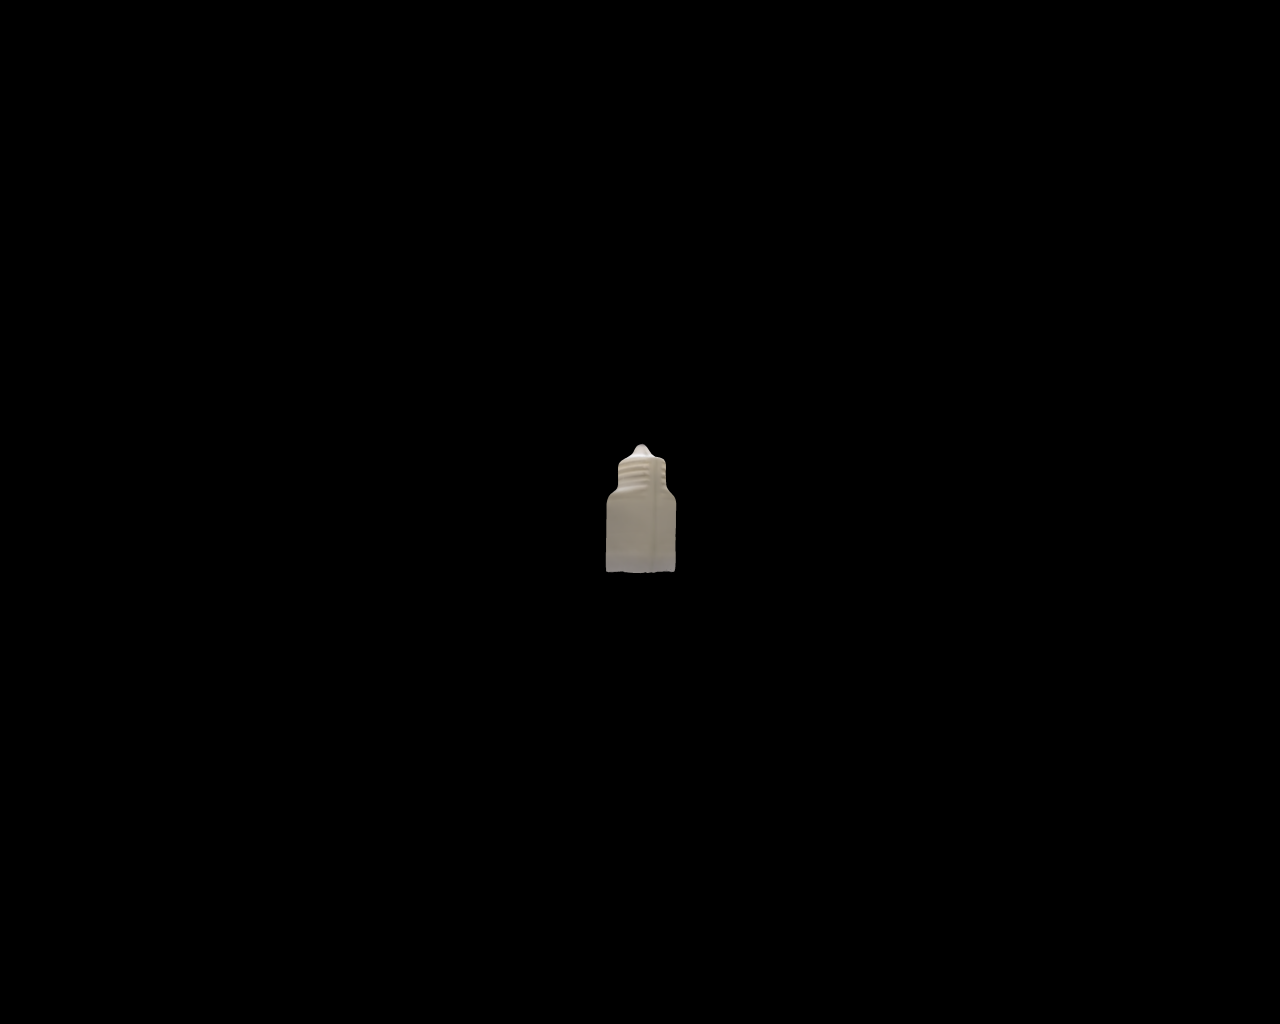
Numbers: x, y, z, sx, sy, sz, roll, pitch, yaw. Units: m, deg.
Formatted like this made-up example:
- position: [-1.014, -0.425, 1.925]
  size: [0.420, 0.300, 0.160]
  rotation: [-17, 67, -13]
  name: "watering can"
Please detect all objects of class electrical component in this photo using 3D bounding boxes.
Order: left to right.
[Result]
- position: [0.001, -0.003, 0.650]
  size: [0.043, 0.081, 0.043]
  rotation: [0, -3, 0]
  name: "electrical component"
